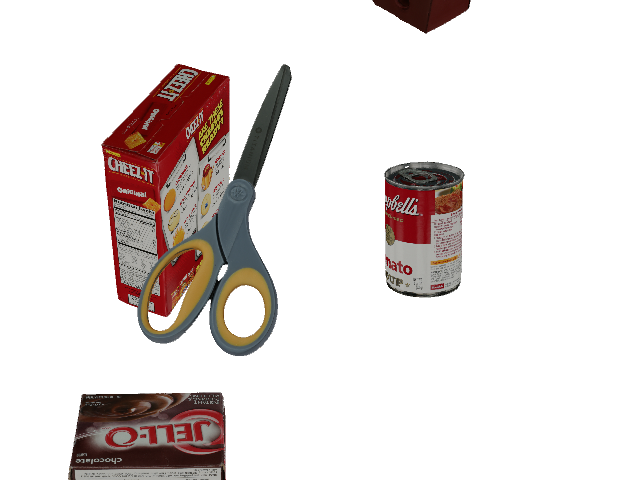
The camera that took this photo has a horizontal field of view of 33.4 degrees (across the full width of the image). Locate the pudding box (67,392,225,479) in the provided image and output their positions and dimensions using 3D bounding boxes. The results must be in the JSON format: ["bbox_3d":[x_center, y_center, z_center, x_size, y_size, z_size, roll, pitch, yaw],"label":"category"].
[{"bbox_3d":[-0.128,0.154,0.804,0.113,0.039,0.090,-2,26,-5],"label":"pudding box"}]

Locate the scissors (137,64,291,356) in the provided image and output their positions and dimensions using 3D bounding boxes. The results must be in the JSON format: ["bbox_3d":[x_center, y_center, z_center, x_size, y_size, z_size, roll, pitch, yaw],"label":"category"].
[{"bbox_3d":[-0.040,-0.013,0.683,0.096,0.201,0.016,32,-12,13],"label":"scissors"}]

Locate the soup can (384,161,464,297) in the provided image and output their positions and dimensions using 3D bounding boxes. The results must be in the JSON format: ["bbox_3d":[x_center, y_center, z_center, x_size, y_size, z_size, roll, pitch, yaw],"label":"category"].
[{"bbox_3d":[0.090,-0.010,0.926,0.068,0.102,0.068,-2,22,0],"label":"soup can"}]

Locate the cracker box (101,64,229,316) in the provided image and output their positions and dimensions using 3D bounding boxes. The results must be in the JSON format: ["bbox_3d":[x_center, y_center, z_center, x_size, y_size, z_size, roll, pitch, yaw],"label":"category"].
[{"bbox_3d":[-0.159,-0.053,1.133,0.072,0.214,0.164,16,43,14],"label":"cracker box"}]

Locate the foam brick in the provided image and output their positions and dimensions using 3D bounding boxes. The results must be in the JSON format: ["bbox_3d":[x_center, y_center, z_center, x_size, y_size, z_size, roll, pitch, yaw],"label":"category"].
[{"bbox_3d":[0.075,-0.194,0.738,0.053,0.078,0.051,36,54,25],"label":"foam brick"}]
